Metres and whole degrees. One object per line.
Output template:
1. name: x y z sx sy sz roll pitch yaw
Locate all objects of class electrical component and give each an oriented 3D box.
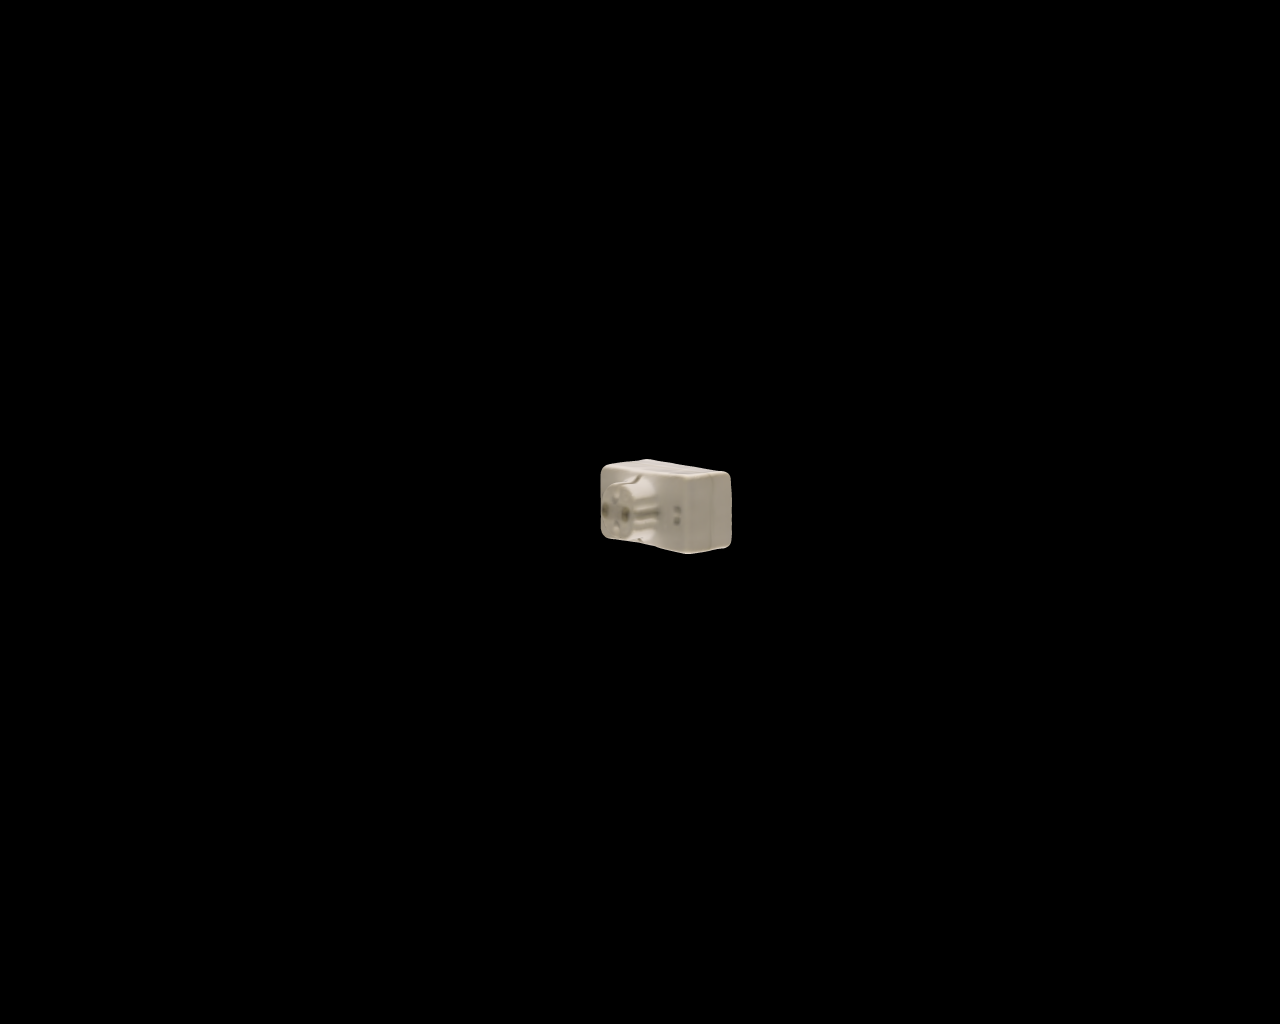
1. electrical component: 0.001 -0.003 0.650 0.076 0.047 0.083 -7 12 -39
